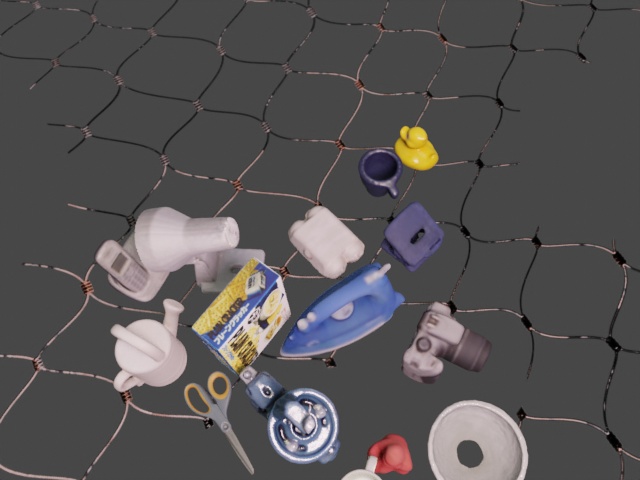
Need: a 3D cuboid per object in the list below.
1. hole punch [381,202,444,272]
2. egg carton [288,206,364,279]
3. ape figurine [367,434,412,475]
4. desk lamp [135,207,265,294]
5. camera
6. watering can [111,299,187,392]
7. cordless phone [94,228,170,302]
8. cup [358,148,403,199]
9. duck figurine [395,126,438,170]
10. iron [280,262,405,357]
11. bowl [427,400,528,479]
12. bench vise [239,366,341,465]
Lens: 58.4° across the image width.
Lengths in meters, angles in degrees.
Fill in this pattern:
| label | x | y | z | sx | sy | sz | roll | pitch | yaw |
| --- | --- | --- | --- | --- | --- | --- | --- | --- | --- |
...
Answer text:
| label | x | y | z | sx | sy | sz | roll | pitch | yaw |
| --- | --- | --- | --- | --- | --- | --- | --- | --- | --- |
| hole punch | 0.190 | -0.007 | 1.150 | 0.101 | 0.091 | 0.109 | 41 | 73 | 18 |
| egg carton | 0.011 | 0.004 | 1.162 | 0.107 | 0.069 | 0.150 | -41 | 70 | -15 |
| ape figurine | 0.123 | 0.369 | 0.978 | 0.077 | 0.092 | 0.076 | 32 | 70 | 16 |
| desk lamp | -0.220 | 0.018 | 1.085 | 0.203 | 0.214 | 0.118 | 1 | 65 | 3 |
| camera | 0.236 | 0.198 | 1.048 | 0.136 | 0.101 | 0.143 | 25 | 69 | 13 |
| watering can | -0.308 | 0.186 | 1.021 | 0.101 | 0.194 | 0.173 | 8 | 66 | 6 |
| cordless phone | -0.356 | 0.026 | 1.101 | 0.094 | 0.185 | 0.148 | 18 | 67 | 10 |
| cup | 0.132 | -0.122 | 1.202 | 0.092 | 0.095 | 0.117 | -24 | 67 | -9 |
| duck figurine | 0.212 | -0.207 | 1.243 | 0.104 | 0.086 | 0.077 | 39 | 72 | 18 |
| iron | 0.032 | 0.129 | 1.064 | 0.258 | 0.141 | 0.118 | -31 | 68 | -12 |
| bowl | 0.264 | 0.366 | 0.984 | 0.167 | 0.075 | 0.167 | -1 | 65 | 2 |
| bench vise | -0.062 | 0.291 | 0.950 | 0.207 | 0.220 | 0.121 | 20 | 68 | 11 |
